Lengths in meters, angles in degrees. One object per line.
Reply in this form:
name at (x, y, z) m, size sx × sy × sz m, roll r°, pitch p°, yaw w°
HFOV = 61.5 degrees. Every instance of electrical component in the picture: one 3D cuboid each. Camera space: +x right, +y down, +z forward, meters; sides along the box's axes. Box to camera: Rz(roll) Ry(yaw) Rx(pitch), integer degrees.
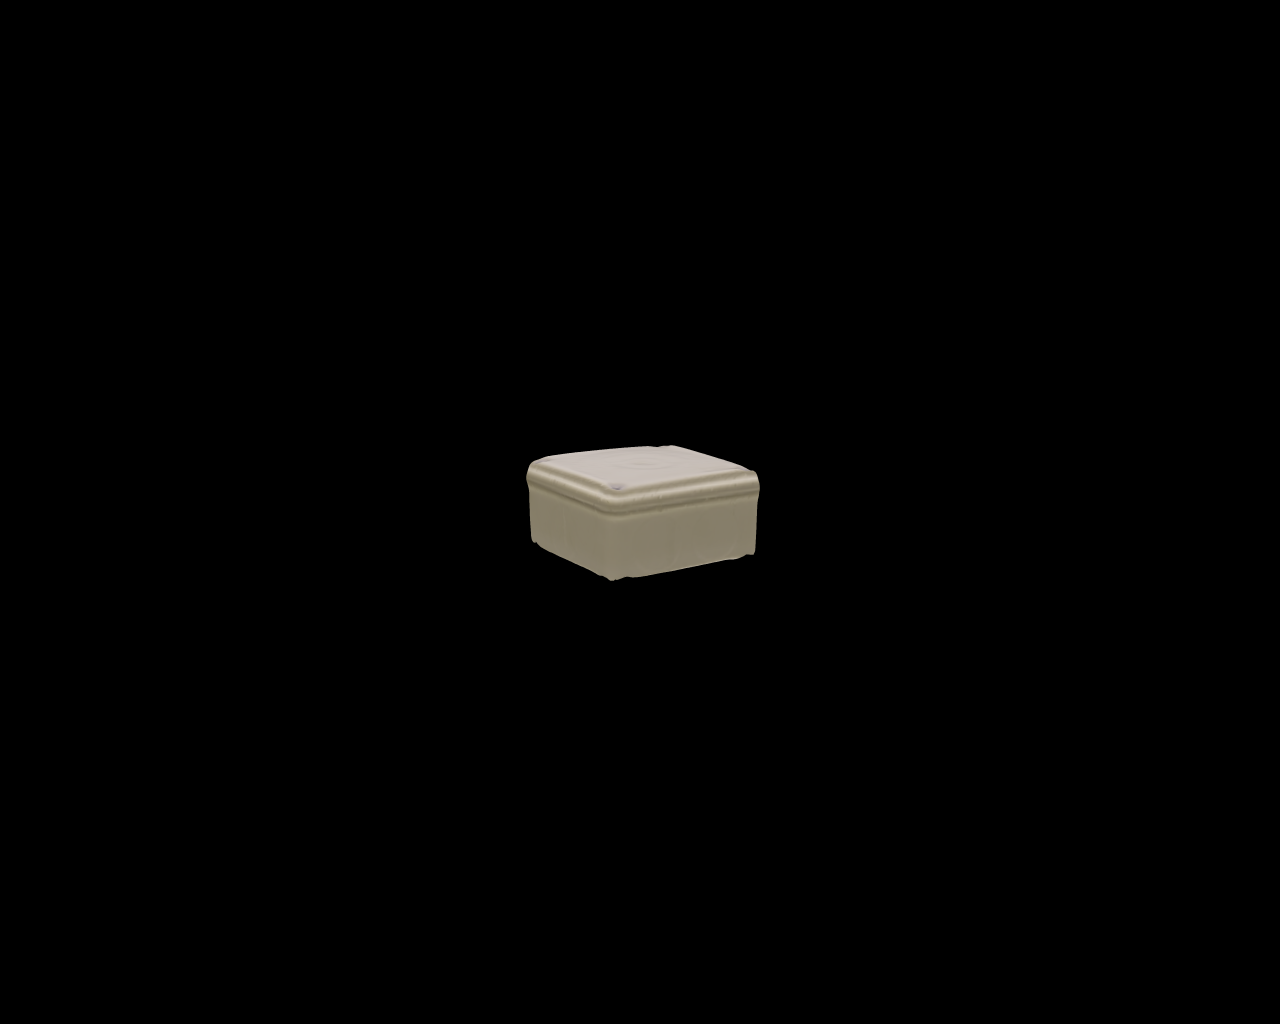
electrical component at (0.001, -0.003, 0.650) m, size 0.109 × 0.056 × 0.109 m, roll -8°, pitch 16°, yaw -31°
